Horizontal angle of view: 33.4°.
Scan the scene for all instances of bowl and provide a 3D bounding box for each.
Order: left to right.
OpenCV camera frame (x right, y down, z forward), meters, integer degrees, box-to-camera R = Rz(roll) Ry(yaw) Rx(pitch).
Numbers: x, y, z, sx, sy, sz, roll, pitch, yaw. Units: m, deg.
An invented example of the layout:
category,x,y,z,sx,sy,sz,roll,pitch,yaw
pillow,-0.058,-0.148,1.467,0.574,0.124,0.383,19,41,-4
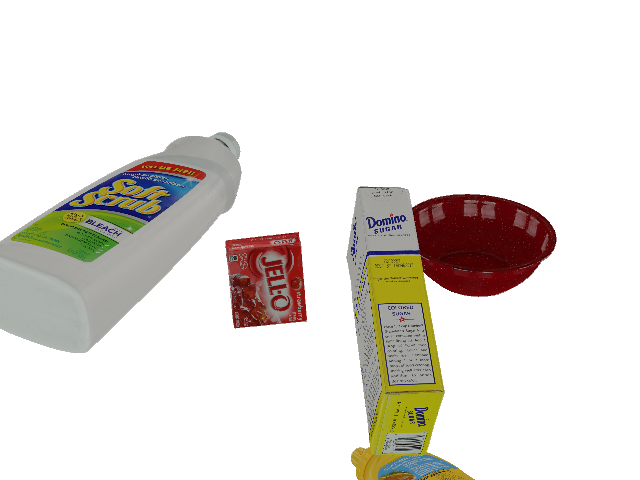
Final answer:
category,x,y,z,sx,sy,sz,roll,pitch,yaw
bowl,0.162,0.012,1.119,0.162,0.055,0.162,0,31,0

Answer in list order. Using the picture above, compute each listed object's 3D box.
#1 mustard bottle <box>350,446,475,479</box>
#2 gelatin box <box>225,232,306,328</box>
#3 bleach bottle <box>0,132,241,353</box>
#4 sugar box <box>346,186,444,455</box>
category,x,y,z,sx,sy,sz,roll,pitch,yaw
mustard bottle,0.096,0.234,0.971,0.096,0.058,0.192,-14,24,-36
gelatin box,-0.053,0.039,1.041,0.073,0.089,0.030,-5,27,-5
bleach bottle,-0.140,-0.018,0.800,0.103,0.068,0.250,17,37,19
sugar box,0.051,0.056,0.768,0.048,0.176,0.093,1,-37,-5
